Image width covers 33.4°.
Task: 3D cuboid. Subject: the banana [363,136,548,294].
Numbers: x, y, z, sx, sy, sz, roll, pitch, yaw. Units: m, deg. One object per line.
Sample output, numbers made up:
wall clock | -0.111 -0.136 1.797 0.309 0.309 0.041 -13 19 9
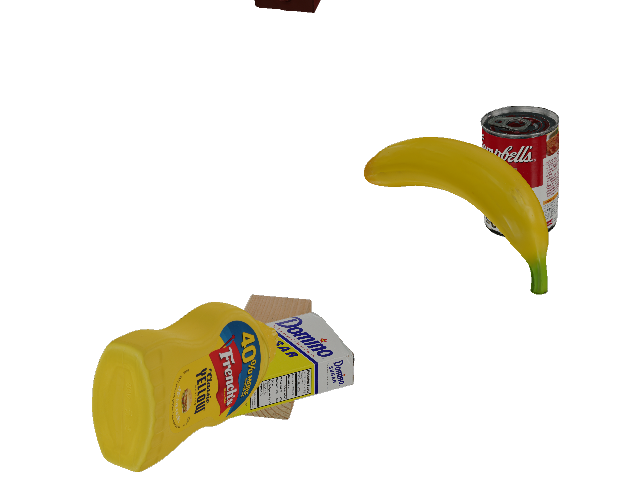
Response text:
banana | 0.098 -0.037 0.763 0.037 0.070 0.198 12 19 -41

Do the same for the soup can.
soup can | 0.179 -0.062 0.959 0.068 0.102 0.068 -5 28 2

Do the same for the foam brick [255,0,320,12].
foam brick | -0.025 -0.230 0.858 0.053 0.051 0.078 8 -38 12

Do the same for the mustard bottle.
mustard bottle | -0.091 0.099 0.818 0.058 0.096 0.191 11 17 28

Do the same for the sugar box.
sugar box | -0.064 0.126 1.066 0.176 0.048 0.093 -15 32 -22

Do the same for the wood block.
wood block | -0.069 0.152 1.435 0.091 0.090 0.206 5 18 4
